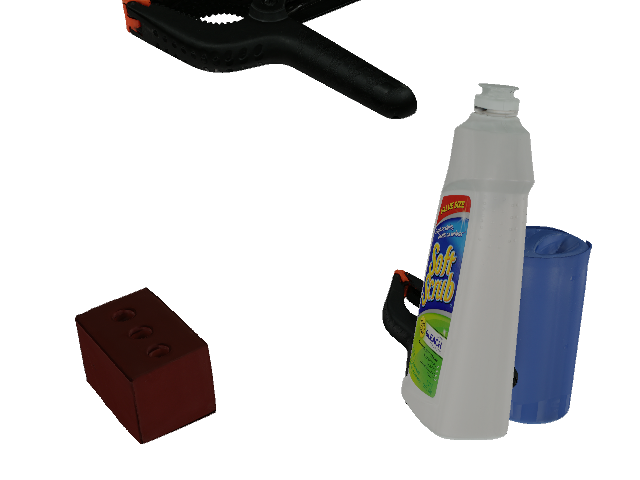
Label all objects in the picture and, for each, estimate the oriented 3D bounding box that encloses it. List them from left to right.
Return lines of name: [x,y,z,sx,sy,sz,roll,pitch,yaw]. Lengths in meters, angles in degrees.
foam brick: [-0.107,0.075,0.647,0.052,0.051,0.078,-22,38,-30]
clamp: [-0.029,-0.142,0.720,0.210,0.164,0.036,-1,-41,-2]
clamp: [0.122,0.097,1.075,0.120,0.171,0.039,1,-45,-19]
bleach bottle: [0.111,0.012,0.777,0.068,0.251,0.103,2,14,-13]
pitcher: [0.265,0.111,1.380,0.149,0.243,0.144,5,18,16]
